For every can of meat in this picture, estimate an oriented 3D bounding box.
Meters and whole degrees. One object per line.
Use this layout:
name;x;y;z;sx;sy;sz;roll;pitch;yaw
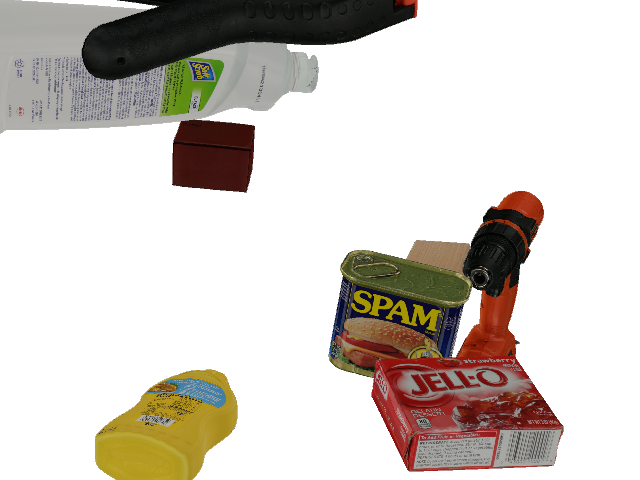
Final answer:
can of meat;0.060;0.064;0.843;0.102;0.084;0.057;14;25;9

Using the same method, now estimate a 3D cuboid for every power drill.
power drill;0.173;0.060;1.069;0.057;0.188;0.184;18;29;19

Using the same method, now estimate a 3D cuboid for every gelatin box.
gelatin box;0.080;0.095;0.601;0.089;0.030;0.073;1;26;-14

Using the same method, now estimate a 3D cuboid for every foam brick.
foam brick;-0.107;-0.086;1.073;0.078;0.051;0.053;6;33;1

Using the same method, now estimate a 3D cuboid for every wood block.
wood block;0.169;0.077;1.627;0.091;0.090;0.205;5;21;14

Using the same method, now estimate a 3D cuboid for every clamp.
clamp;-0.036;-0.111;0.508;0.171;0.039;0.120;-3;40;0

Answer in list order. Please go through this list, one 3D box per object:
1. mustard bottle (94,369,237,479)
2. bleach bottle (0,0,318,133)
mustard bottle;-0.134;0.172;1.039;0.096;0.058;0.191;6;18;16
bleach bottle;-0.128;-0.125;0.805;0.250;0.068;0.103;0;-39;-16
